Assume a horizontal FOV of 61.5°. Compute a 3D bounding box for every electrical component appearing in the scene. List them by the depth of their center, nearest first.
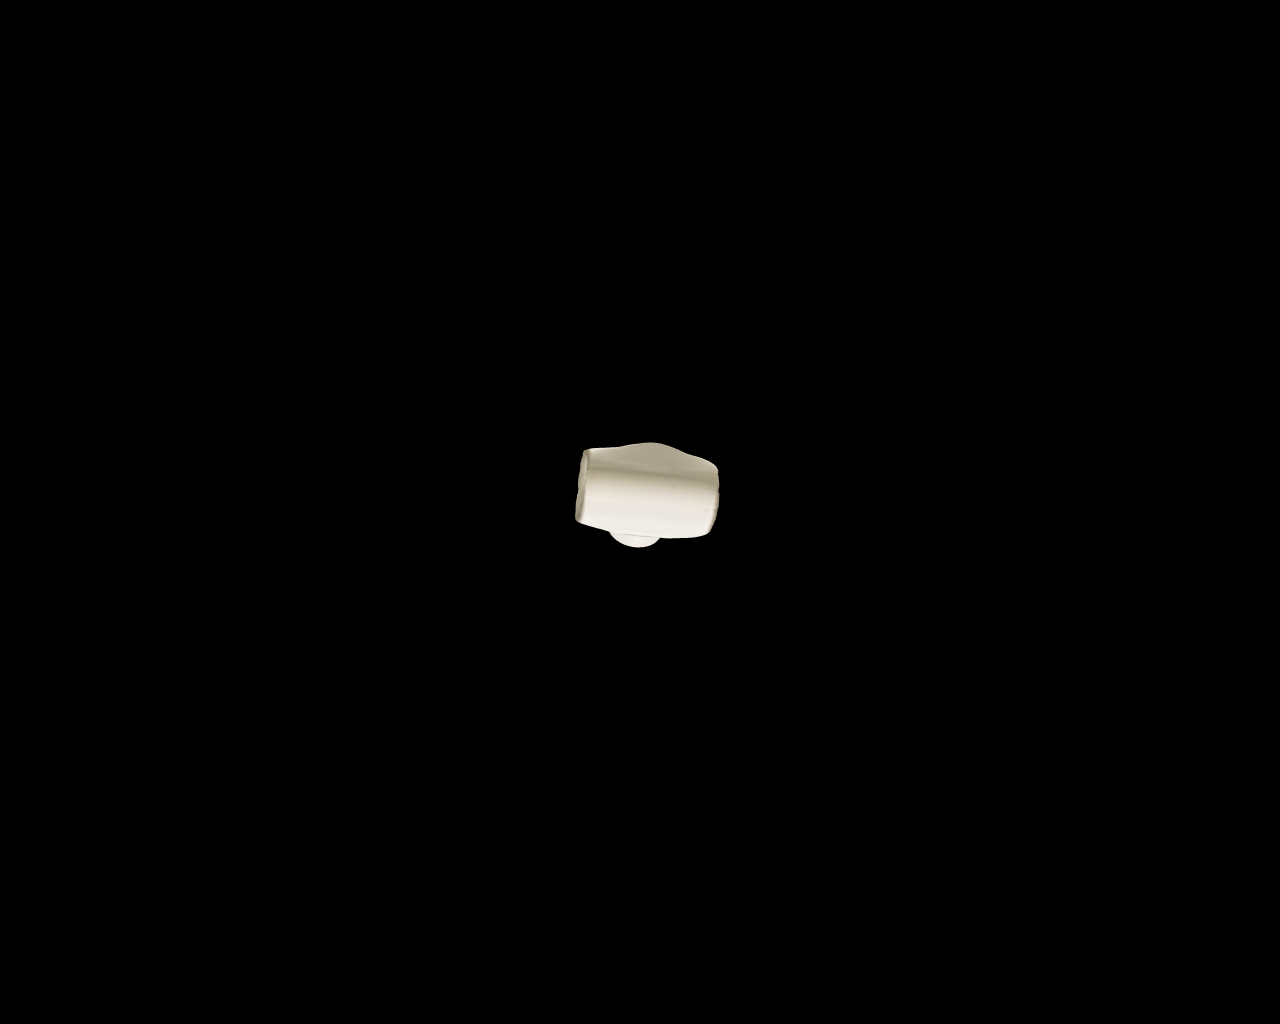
[{"bbox_3d":[0.001,-0.003,0.650,0.077,0.043,0.079,6,-32,-9],"label":"electrical component"}]
